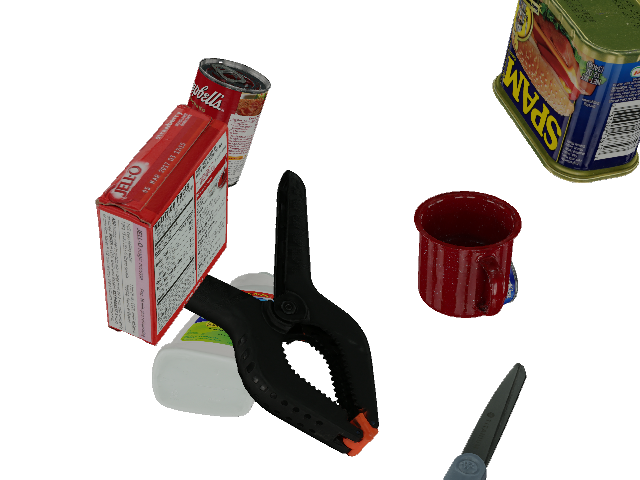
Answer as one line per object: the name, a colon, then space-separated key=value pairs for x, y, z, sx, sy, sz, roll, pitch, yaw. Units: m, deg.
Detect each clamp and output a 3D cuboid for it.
clamp: x=-0.038 y=0.052 z=0.708 sx=0.164 sy=0.210 sz=0.036 roll=-16 pitch=-25 yaw=-32

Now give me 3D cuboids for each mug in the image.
mug: x=0.132 y=0.021 z=0.938 sx=0.093 sy=0.081 sz=0.117 roll=-12 pitch=36 yaw=-16

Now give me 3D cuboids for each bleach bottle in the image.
bleach bottle: x=-0.090 y=0.091 z=1.102 sx=0.102 sy=0.068 sz=0.250 roll=8 pitch=21 yaw=5

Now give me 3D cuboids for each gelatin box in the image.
gelatin box: x=-0.072 y=-0.007 z=0.497 sx=0.030 sy=0.089 sz=0.073 roll=21 pitch=49 yaw=13

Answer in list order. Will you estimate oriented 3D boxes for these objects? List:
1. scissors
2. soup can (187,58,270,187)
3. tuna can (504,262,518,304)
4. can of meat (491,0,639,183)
scissors: x=0.089 y=0.137 z=0.560 sx=0.096 sy=0.016 sz=0.201 roll=27 pitch=44 yaw=33
soup can: x=-0.093 y=-0.109 z=0.989 sx=0.068 sy=0.102 sz=0.068 roll=17 pitch=26 yaw=-9
tuna can: x=0.181 y=0.037 z=1.194 sx=0.033 sy=0.086 sz=0.086 roll=-23 pitch=8 yaw=-20
can of meat: x=0.142 y=-0.097 z=0.587 sx=0.057 sy=0.084 sz=0.102 roll=-10 pitch=47 yaw=-15
